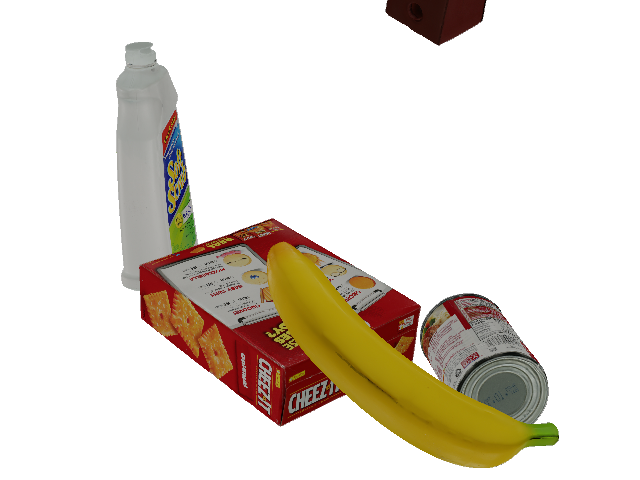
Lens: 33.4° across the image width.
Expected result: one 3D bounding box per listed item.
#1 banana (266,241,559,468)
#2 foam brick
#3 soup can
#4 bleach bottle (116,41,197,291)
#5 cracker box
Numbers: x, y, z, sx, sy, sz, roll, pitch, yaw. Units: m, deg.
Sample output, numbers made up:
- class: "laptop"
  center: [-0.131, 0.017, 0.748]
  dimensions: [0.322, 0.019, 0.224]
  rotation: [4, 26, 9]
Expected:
- class: "banana"
  center: [0.033, 0.067, 0.586]
  dimensions: [0.198, 0.037, 0.069]
  rotation: [36, 22, 18]
- class: "foam brick"
  center: [0.084, -0.185, 0.734]
  dimensions: [0.053, 0.078, 0.051]
  rotation: [37, 54, 25]
- class: "soup can"
  center: [0.118, 0.089, 0.775]
  dimensions: [0.068, 0.068, 0.102]
  rotation: [0, 21, -10]
- class: "bleach bottle"
  center: [-0.178, -0.079, 1.114]
  dimensions: [0.068, 0.251, 0.102]
  rotation: [4, 26, 15]
- class: "cracker box"
  center: [-0.041, 0.068, 0.985]
  dimensions: [0.163, 0.072, 0.214]
  rotation: [-21, 37, -37]
